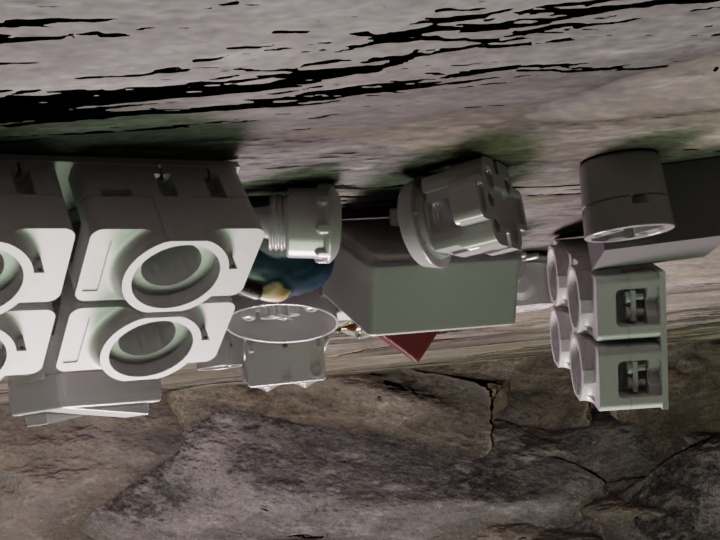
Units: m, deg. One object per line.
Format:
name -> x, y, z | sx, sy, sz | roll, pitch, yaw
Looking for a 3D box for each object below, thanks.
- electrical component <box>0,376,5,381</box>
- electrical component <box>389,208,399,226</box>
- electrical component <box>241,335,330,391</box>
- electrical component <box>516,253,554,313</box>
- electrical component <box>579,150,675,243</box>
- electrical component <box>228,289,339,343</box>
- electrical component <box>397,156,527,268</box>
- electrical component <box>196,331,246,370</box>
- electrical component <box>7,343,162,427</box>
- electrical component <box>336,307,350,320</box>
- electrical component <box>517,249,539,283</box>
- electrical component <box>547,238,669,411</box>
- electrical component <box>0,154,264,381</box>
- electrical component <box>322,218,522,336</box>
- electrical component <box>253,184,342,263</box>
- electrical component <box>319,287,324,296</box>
electrical component -> -0.304, 0.047, 0.790 | 0.099, 0.099, 0.064 | -4, 165, -14
electrical component -> 0.050, -0.035, 0.697 | 0.061, 0.035, 0.035 | -3, 171, -7
electrical component -> -0.083, 0.077, 1.147 | 0.100, 0.099, 0.048 | -5, -175, -10
electrical component -> 0.151, 0.014, 1.051 | 0.080, 0.051, 0.080 | -6, 172, -1
electrical component -> 0.165, -0.046, 0.670 | 0.055, 0.047, 0.055 | -6, 172, -1
electrical component -> -0.070, 0.028, 0.933 | 0.099, 0.064, 0.099 | -6, 172, -1
electrical component -> 0.059, -0.033, 0.644 | 0.057, 0.058, 0.078 | -14, 169, 26
electrical component -> -0.132, 0.057, 1.037 | 0.043, 0.077, 0.079 | -9, 171, 14
electrical component -> -0.186, 0.069, 0.705 | 0.062, 0.061, 0.096 | -13, 170, 39
electrical component -> 0.005, 0.018, 0.979 | 0.077, 0.047, 0.066 | -1, 170, -30
electrical component -> 0.113, -0.006, 0.908 | 0.079, 0.044, 0.077 | -14, 169, 41
electrical component -> 0.198, 0.038, 0.887 | 0.060, 0.105, 0.186 | -4, -170, 1
electrical component -> -0.153, 0.002, 0.542 | 0.186, 0.060, 0.105 | -1, 136, -30
electrical component -> 0.039, 0.002, 0.740 | 0.109, 0.056, 0.109 | -3, -165, -19
electrical component -> -0.042, -0.028, 0.647 | 0.062, 0.048, 0.048 | 1, 171, -4
electrical component -> 0.000, 0.000, 0.874 | 0.081, 0.042, 0.064 | -2, 173, -21
